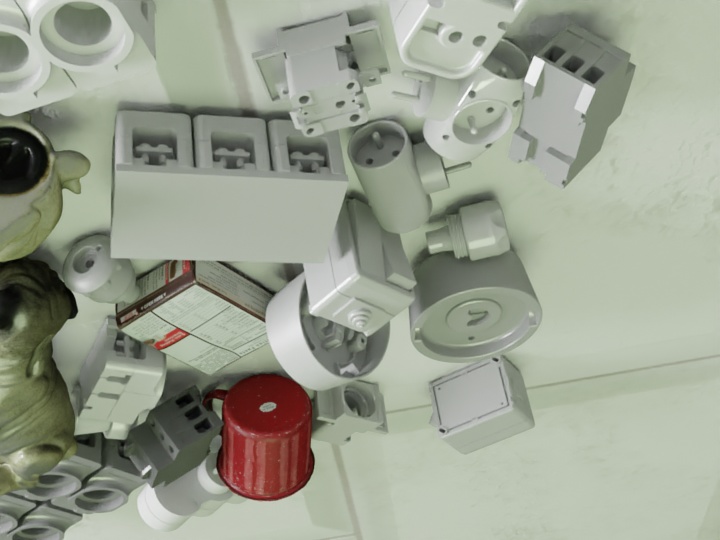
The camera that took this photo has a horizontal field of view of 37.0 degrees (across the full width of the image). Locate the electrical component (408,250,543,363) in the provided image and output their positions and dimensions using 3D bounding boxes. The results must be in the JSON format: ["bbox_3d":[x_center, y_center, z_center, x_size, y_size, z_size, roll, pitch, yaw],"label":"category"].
[{"bbox_3d":[0.090,0.022,0.884,0.108,0.060,0.108,-6,144,-5],"label":"electrical component"}]

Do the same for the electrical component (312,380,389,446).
[{"bbox_3d":[-0.016,0.136,1.027,0.081,0.042,0.064,19,136,-32],"label":"electrical component"}]

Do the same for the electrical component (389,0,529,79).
[{"bbox_3d":[0.059,-0.168,0.626,0.054,0.059,0.095,11,139,-26],"label":"electrical component"}]

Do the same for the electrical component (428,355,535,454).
[{"bbox_3d":[0.113,0.134,1.036,0.096,0.061,0.061,-26,140,20],"label":"electrical component"}]

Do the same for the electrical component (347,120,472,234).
[{"bbox_3d":[0.039,-0.070,0.763,0.079,0.044,0.077,-16,143,8],"label":"electrical component"}]

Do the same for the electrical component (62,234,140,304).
[{"bbox_3d":[-0.190,0.005,0.813,0.048,0.048,0.062,-20,149,14],"label":"electrical component"}]

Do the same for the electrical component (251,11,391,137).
[{"bbox_3d":[-0.022,-0.120,0.668,0.081,0.063,0.042,-14,142,6],"label":"electrical component"}]

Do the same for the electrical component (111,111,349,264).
[{"bbox_3d":[-0.093,-0.057,0.736,0.150,0.061,0.089,1,142,-15],"label":"electrical component"}]

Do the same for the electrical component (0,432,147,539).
[{"bbox_3d":[-0.305,0.206,1.039,0.186,0.060,0.105,-32,138,27],"label":"electrical component"}]

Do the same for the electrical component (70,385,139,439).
[{"bbox_3d":[-0.231,0.128,0.965,0.055,0.045,0.045,9,139,-24],"label":"electrical component"}]

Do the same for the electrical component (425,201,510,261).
[{"bbox_3d":[0.082,-0.028,0.831,0.062,0.043,0.043,-13,143,7],"label":"electrical component"}]

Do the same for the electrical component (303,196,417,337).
[{"bbox_3d":[0.000,0.000,0.804,0.062,0.096,0.061,24,130,-37],"label":"electrical component"}]

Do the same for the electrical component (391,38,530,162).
[{"bbox_3d":[0.060,-0.115,0.709,0.079,0.044,0.077,8,140,-21],"label":"electrical component"}]

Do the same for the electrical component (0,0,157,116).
[{"bbox_3d":[-0.201,-0.137,0.605,0.150,0.061,0.089,-16,143,8],"label":"electrical component"}]

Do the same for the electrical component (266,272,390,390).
[{"bbox_3d":[-0.025,0.044,0.861,0.064,0.099,0.099,-29,139,33],"label":"electrical component"}]

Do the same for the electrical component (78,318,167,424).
[{"bbox_3d":[-0.200,0.088,0.913,0.056,0.050,0.089,12,139,-25],"label":"electrical component"}]

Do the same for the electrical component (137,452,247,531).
[{"bbox_3d":[-0.142,0.201,1.042,0.138,0.052,0.073,-12,154,-47],"label":"electrical component"}]
